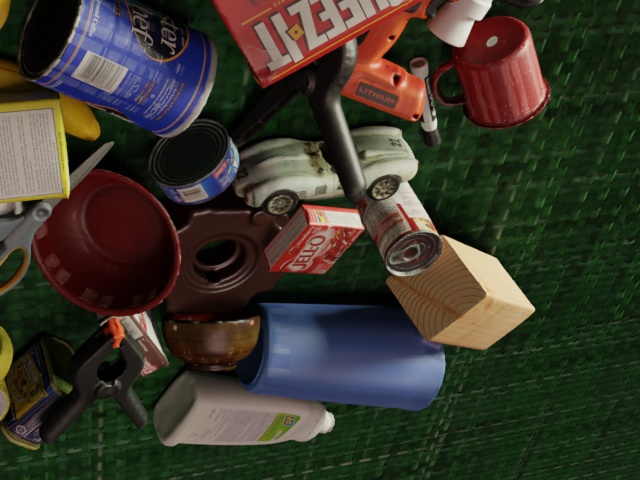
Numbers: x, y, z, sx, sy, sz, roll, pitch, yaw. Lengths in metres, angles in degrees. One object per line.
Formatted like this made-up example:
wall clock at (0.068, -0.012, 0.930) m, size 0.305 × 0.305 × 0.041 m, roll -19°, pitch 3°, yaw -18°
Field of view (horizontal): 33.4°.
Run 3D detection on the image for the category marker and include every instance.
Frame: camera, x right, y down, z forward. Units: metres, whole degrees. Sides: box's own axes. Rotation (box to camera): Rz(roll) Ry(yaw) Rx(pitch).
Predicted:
marker at (0.114, -0.145, 1.146) m, size 0.020 × 0.020 × 0.121 m, roll -22°, pitch 138°, yaw -4°

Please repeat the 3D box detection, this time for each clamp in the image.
clamp at (-0.239, 0.155, 1.129) m, size 0.120 × 0.039 × 0.171 m, roll -16°, pitch 135°, yaw -27°
clamp at (-0.004, -0.146, 1.014) m, size 0.036 × 0.165 × 0.210 m, roll -28°, pitch 142°, yaw -50°

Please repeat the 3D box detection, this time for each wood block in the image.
wood block at (0.174, 0.069, 1.287) m, size 0.090 × 0.091 × 0.205 m, roll -40°, pitch 157°, yaw 16°

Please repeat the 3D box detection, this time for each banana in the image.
banana at (-0.284, -0.132, 0.959) m, size 0.197 × 0.037 × 0.070 m, roll 8°, pitch 143°, yaw -31°

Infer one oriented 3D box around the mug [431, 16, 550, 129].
mug at (0.172, -0.172, 1.101) m, size 0.117 × 0.093 × 0.081 m, roll -12°, pitch 135°, yaw 15°

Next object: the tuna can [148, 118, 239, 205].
tuna can at (-0.123, -0.077, 1.051) m, size 0.086 × 0.086 × 0.033 m, roll -27°, pitch 139°, yaw 2°

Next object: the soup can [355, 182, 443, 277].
soup can at (0.087, -0.018, 1.199) m, size 0.068 × 0.102 × 0.068 m, roll -14°, pitch 137°, yaw -13°

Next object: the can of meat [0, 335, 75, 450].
can of meat at (-0.314, 0.168, 1.197) m, size 0.084 × 0.102 × 0.057 m, roll -41°, pitch 136°, yaw 13°

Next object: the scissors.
scissors at (-0.283, -0.028, 1.000) m, size 0.096 × 0.016 × 0.202 m, roll 22°, pitch 112°, yaw -37°

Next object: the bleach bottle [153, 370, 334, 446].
bleach bottle at (-0.087, 0.232, 1.399) m, size 0.250 × 0.068 × 0.103 m, roll 16°, pitch 125°, yaw -39°

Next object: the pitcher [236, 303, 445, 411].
pitcher at (0.018, 0.146, 1.321) m, size 0.242 × 0.145 × 0.149 m, roll 7°, pitch 102°, yaw -26°

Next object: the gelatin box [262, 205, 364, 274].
gelatin box at (-0.007, 0.001, 1.130) m, size 0.073 × 0.030 × 0.089 m, roll 5°, pitch 142°, yaw -36°

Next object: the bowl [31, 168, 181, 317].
bowl at (-0.208, -0.006, 1.074) m, size 0.162 × 0.055 × 0.162 m, roll 6°, pitch 116°, yaw 12°

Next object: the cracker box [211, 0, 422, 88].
cracker box at (-0.031, -0.258, 0.883) m, size 0.164 × 0.072 × 0.213 m, roll -28°, pitch 120°, yaw 3°

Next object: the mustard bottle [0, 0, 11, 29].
mustard bottle at (-0.312, -0.194, 0.864) m, size 0.191 × 0.058 × 0.096 m, roll -28°, pitch 134°, yaw 2°

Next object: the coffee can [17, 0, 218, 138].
coffee can at (-0.175, -0.161, 0.929) m, size 0.140 × 0.103 × 0.103 m, roll 21°, pitch 121°, yaw -39°

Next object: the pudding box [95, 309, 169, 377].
pudding box at (-0.211, 0.083, 1.168) m, size 0.039 × 0.090 × 0.113 m, roll -25°, pitch 138°, yaw -2°

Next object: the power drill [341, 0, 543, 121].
power drill at (0.099, -0.208, 1.011) m, size 0.184 × 0.057 × 0.188 m, roll 20°, pitch 125°, yaw -7°

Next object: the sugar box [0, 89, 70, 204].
sugar box at (-0.310, -0.076, 0.923) m, size 0.176 × 0.048 × 0.093 m, roll -5°, pitch 112°, yaw -11°
